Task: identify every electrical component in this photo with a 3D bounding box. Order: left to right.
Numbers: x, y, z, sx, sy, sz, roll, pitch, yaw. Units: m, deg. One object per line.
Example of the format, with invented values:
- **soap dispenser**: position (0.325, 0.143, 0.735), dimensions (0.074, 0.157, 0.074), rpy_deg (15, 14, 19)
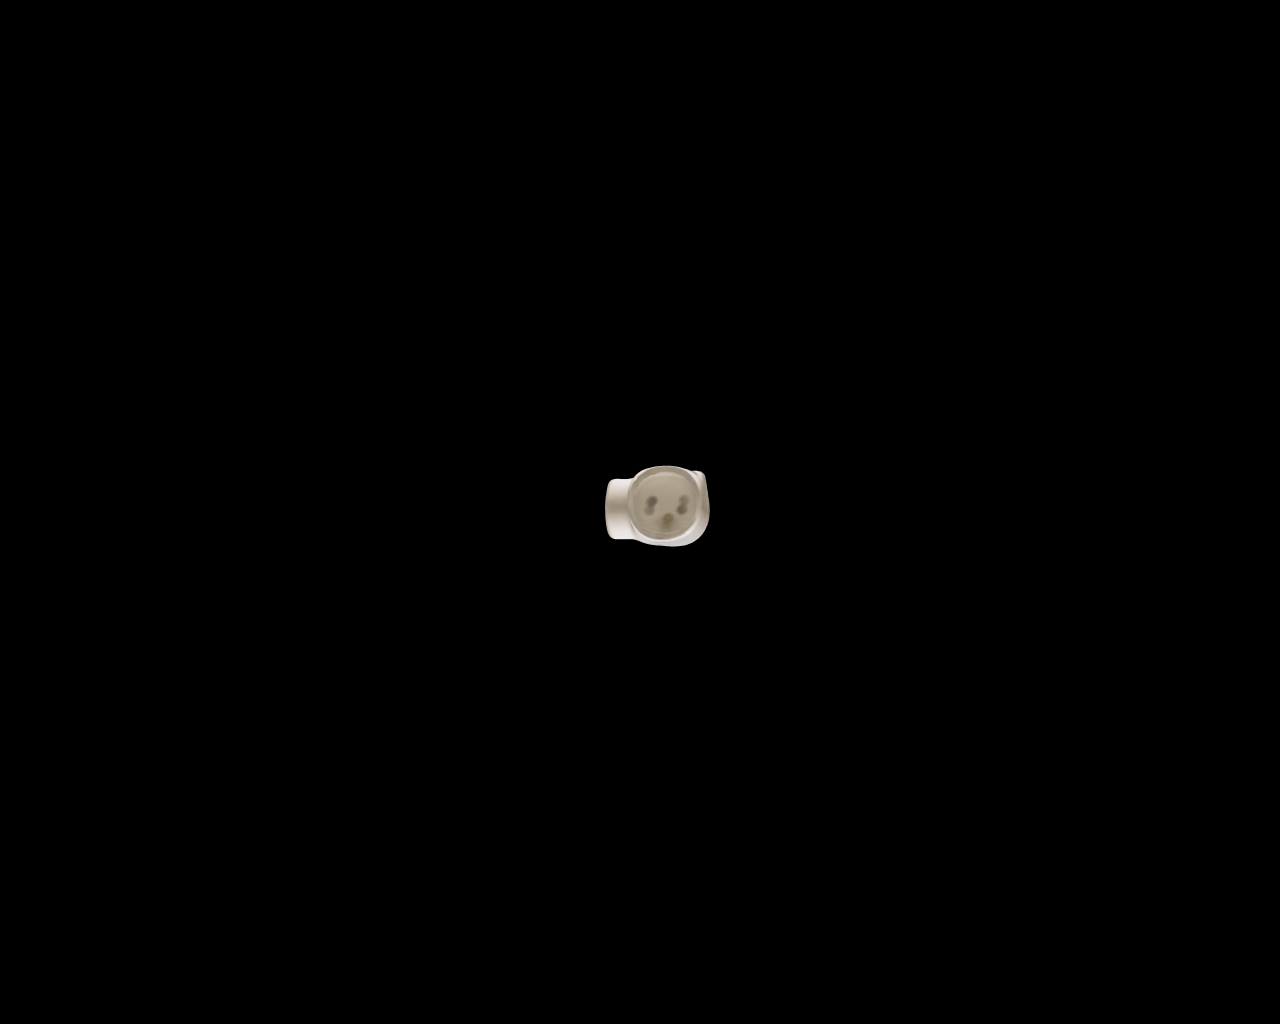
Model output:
- **electrical component**: position (0.001, -0.003, 0.650), dimensions (0.079, 0.044, 0.077), rpy_deg (-1, -4, 7)
